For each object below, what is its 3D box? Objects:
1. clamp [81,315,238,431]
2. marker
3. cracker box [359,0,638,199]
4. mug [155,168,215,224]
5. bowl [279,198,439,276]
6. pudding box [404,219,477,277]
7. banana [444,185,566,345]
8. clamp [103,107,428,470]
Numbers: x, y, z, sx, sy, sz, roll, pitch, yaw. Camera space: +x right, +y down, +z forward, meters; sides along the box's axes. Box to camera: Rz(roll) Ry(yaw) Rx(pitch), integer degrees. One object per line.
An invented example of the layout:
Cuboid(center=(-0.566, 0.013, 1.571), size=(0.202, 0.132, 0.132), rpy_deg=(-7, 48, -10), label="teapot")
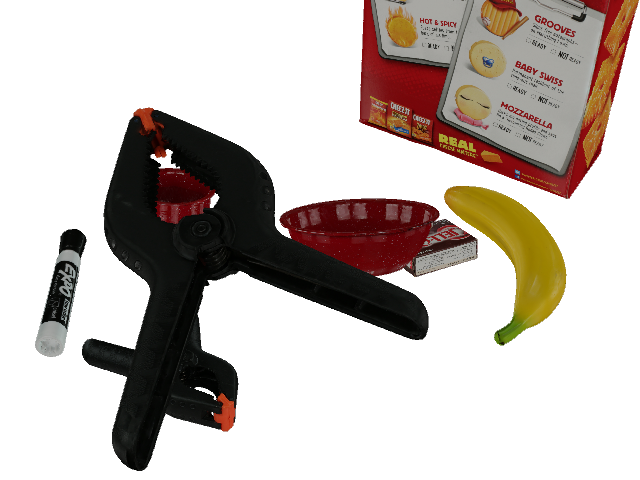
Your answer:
Cuboid(center=(-0.123, 0.114, 0.978), size=(0.172, 0.039, 0.120), rpy_deg=(29, 44, 34), label="clamp")
Cuboid(center=(-0.179, 0.032, 0.741), size=(0.020, 0.020, 0.121), rpy_deg=(0, 38, -3), label="marker")
Cuboid(center=(0.114, -0.150, 0.686), size=(0.164, 0.214, 0.072), rpy_deg=(23, 47, 23), label="cracker box")
Cuboid(center=(-0.167, -0.029, 1.168), size=(0.093, 0.081, 0.117), rpy_deg=(-8, 30, -25), label="mug")
Cuboid(center=(0.041, -0.001, 1.079), size=(0.162, 0.055, 0.162), rpy_deg=(-3, 13, 1), label="bowl")
Cuboid(center=(0.166, 0.010, 1.604), size=(0.113, 0.039, 0.090), rpy_deg=(-18, 27, -20), label="pudding box")
Cuboid(center=(0.149, 0.005, 0.837), size=(0.069, 0.037, 0.198), rpy_deg=(-6, 34, -2), label="banana")
Cuboid(center=(-0.048, 0.004, 0.565), size=(0.164, 0.210, 0.036), rpy_deg=(-18, -35, -6), label="clamp")
